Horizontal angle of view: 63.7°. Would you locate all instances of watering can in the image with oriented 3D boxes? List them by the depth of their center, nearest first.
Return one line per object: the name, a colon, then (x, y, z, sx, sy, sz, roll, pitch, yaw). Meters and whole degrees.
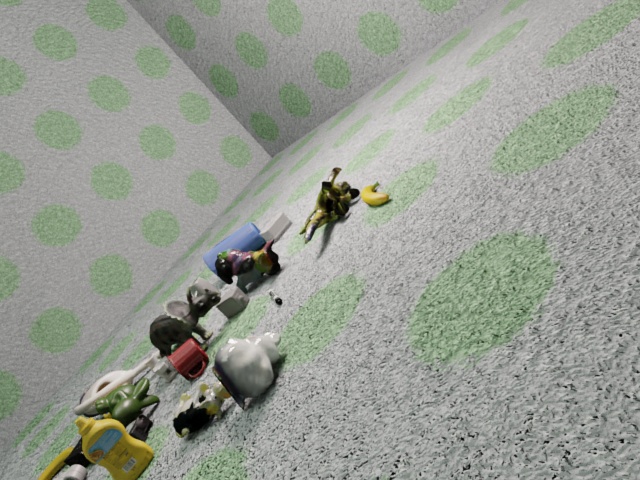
watering can: (-0.698, 0.500, 1.790, 0.221, 0.104, 0.353, -38, -2, 42)

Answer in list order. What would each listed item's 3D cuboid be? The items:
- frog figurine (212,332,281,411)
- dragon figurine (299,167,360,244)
frog figurine: (-0.142, 0.254, 1.093, 0.161, 0.120, 0.139, -39, 47, -21)
dragon figurine: (0.005, -0.085, 1.683, 0.419, 0.122, 0.238, -53, 2, -38)
